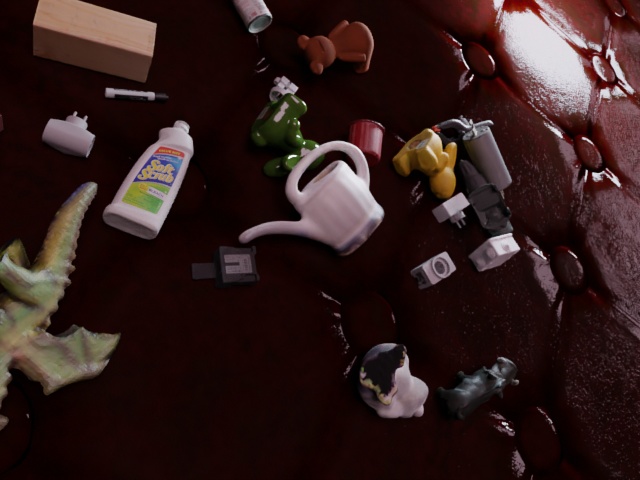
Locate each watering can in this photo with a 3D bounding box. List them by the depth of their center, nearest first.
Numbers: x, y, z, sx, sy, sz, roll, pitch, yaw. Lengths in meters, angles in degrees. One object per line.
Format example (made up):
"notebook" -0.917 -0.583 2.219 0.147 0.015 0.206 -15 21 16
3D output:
"watering can" 0.003 -0.054 1.082 0.222 0.103 0.353 48 64 -14

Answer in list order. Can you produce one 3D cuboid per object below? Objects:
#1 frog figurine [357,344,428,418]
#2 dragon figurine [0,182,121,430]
"frog figurine" 0.148 0.288 1.035 0.156 0.122 0.141 50 36 -47
"dragon figurine" -0.424 0.116 0.805 0.240 0.121 0.418 51 55 -21
